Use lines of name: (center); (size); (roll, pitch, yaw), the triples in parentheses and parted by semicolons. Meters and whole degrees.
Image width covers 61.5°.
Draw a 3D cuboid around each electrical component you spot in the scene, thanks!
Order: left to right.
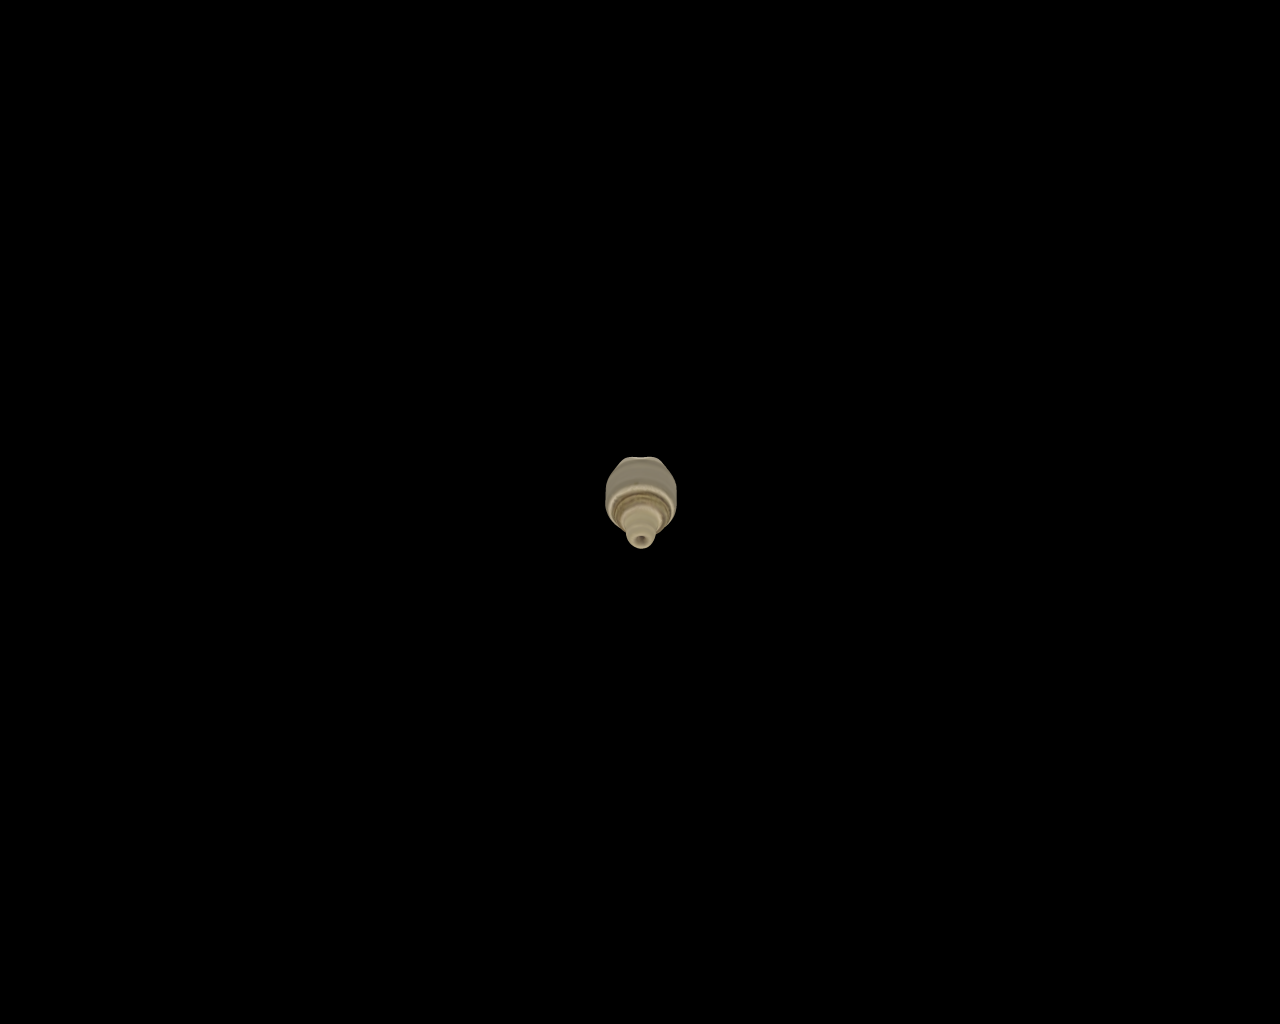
electrical component: (0.001, -0.003, 0.650); (0.043, 0.043, 0.062); (0, 41, 0)
